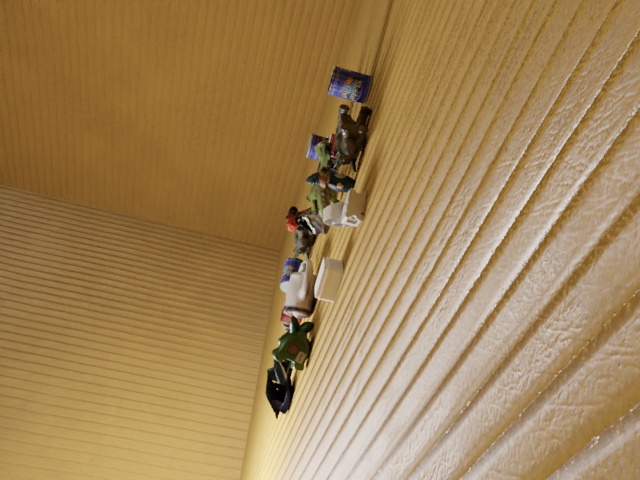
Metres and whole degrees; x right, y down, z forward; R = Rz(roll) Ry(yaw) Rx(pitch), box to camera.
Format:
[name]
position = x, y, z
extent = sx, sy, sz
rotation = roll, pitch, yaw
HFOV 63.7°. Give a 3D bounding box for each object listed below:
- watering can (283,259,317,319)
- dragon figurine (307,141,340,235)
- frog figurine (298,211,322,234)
[watering can]
position = -0.076, 0.192, 1.959
extent = 0.344, 0.104, 0.227
rotation = 133, 150, -73
[dragon figurine]
position = 0.013, -0.220, 1.800
extent = 0.419, 0.122, 0.237
rotation = -99, 8, -57
[frog figurine]
position = 0.006, -0.102, 2.032
extent = 0.161, 0.123, 0.135
rotation = -41, -14, -18
